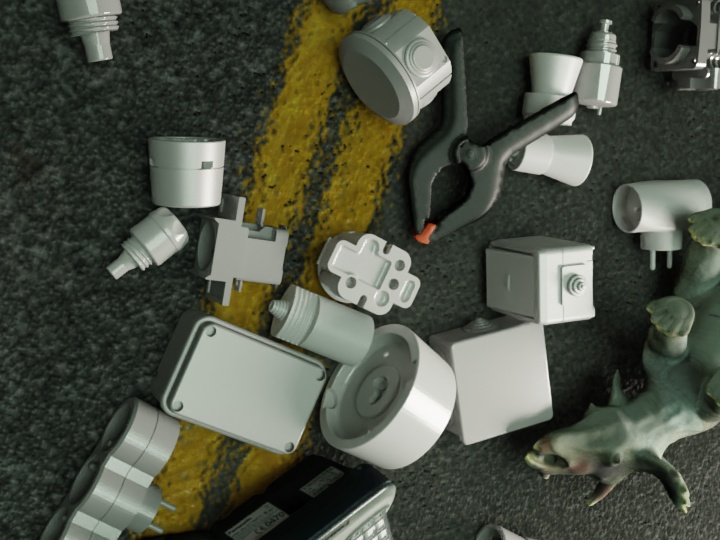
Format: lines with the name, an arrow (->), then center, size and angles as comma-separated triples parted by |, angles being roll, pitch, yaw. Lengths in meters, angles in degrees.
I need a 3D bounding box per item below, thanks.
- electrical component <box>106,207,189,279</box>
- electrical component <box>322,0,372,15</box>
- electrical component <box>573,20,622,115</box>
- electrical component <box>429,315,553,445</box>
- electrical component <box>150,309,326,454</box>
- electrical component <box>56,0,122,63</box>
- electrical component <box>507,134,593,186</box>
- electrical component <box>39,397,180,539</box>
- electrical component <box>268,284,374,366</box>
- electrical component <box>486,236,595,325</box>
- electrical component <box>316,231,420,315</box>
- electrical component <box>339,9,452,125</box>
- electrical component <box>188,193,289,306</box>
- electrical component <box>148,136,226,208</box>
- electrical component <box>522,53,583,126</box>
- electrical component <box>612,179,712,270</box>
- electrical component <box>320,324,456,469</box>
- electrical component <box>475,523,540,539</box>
electrical component -> -0.157, -0.016, 0.784 | 0.061, 0.035, 0.035 | -40, 111, -12
electrical component -> 0.000, -0.225, 0.819 | 0.062, 0.048, 0.048 | -24, 106, -26
electrical component -> 0.203, -0.173, 0.917 | 0.040, 0.040, 0.078 | 6, 95, -24
electrical component -> 0.109, 0.089, 0.907 | 0.100, 0.048, 0.099 | -13, 102, -21
electrical component -> -0.091, 0.085, 0.814 | 0.113, 0.057, 0.078 | 25, 87, -24
electrical component -> -0.186, -0.176, 0.744 | 0.043, 0.043, 0.062 | -14, 104, -21
electrical component -> 0.157, -0.097, 0.907 | 0.065, 0.044, 0.044 | 7, 94, -20
electrical component -> -0.171, 0.170, 0.793 | 0.074, 0.052, 0.138 | 33, 83, -24
electrical component -> -0.034, 0.042, 0.841 | 0.081, 0.043, 0.043 | 24, 88, -25
electrical component -> 0.149, 0.008, 0.887 | 0.061, 0.096, 0.061 | -6, 100, -23
electrical component -> 0.000, 0.000, 0.842 | 0.078, 0.057, 0.058 | 27, 86, -24
electrical component -> 0.026, -0.155, 0.821 | 0.051, 0.080, 0.080 | -41, 111, -19
electrical component -> -0.090, -0.014, 0.809 | 0.064, 0.042, 0.081 | 8, 95, -26
electrical component -> -0.126, -0.071, 0.780 | 0.055, 0.055, 0.047 | -3, 102, -23
electrical component -> 0.160, -0.151, 0.898 | 0.045, 0.045, 0.055 | 4, 96, -24
electrical component -> 0.270, -0.040, 0.963 | 0.077, 0.043, 0.079 | -5, 100, -23
electrical component -> 0.027, 0.104, 0.844 | 0.060, 0.108, 0.108 | 36, 82, -30
electrical component -> 0.138, 0.251, 0.947 | 0.065, 0.044, 0.044 | 20, 89, -29
